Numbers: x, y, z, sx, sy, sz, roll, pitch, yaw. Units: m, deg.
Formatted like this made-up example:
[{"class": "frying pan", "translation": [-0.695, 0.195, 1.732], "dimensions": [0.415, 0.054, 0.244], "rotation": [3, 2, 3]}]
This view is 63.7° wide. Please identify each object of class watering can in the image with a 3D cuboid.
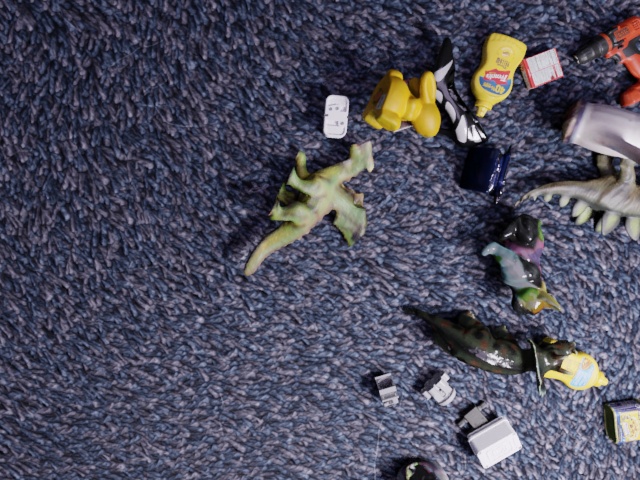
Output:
[{"class": "watering can", "translation": [0.657, -0.233, 1.154], "dimensions": [0.225, 0.354, 0.102], "rotation": [21, 123, 19]}]

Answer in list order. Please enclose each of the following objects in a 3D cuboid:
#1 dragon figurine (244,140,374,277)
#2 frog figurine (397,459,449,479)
[{"class": "dragon figurine", "translation": [0.004, -0.062, 1.227], "dimensions": [0.242, 0.123, 0.409], "rotation": [24, 94, -13]}, {"class": "frog figurine", "translation": [0.260, 0.638, 1.307], "dimensions": [0.138, 0.125, 0.156], "rotation": [-21, 133, -9]}]
